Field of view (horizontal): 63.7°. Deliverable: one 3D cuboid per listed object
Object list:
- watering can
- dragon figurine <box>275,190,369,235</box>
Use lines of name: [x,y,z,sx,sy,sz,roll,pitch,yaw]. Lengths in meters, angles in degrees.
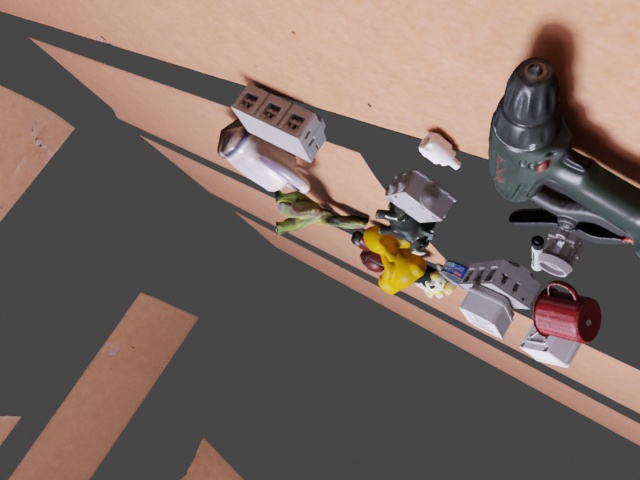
watering can: [-0.138,-0.187,1.191,0.222,0.104,0.351,36,180,-23]
dragon figurine: [0.004,-0.065,1.293,0.243,0.122,0.411,3,-178,-7]
